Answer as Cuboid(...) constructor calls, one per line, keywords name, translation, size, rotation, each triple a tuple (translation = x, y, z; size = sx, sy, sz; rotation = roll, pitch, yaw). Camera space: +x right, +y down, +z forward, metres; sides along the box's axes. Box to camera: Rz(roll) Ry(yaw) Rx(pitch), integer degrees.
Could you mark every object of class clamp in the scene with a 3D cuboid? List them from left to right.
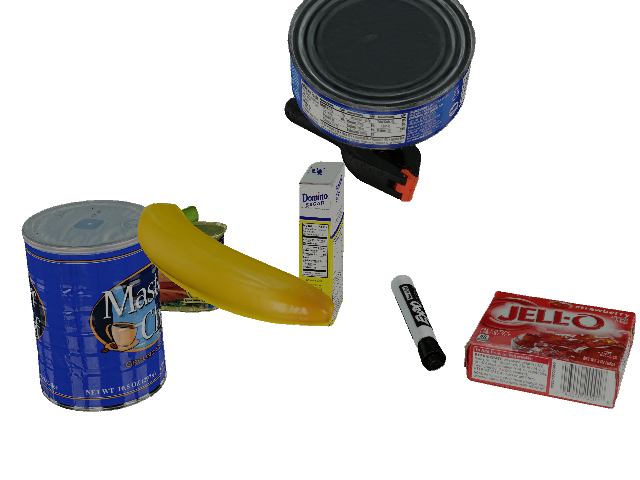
Cuboid(name="clamp", translation=(0.038, -0.100, 1.069), size=(0.120, 0.039, 0.171), rotation=(-9, 40, -17))

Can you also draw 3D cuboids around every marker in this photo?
Cuboid(name="marker", translation=(0.078, 0.065, 0.856), size=(0.020, 0.020, 0.121), rotation=(0, 28, -10))

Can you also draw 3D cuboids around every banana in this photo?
Cuboid(name="banana", translation=(-0.070, 0.010, 0.685), size=(0.069, 0.037, 0.198), rotation=(-14, 28, -29))

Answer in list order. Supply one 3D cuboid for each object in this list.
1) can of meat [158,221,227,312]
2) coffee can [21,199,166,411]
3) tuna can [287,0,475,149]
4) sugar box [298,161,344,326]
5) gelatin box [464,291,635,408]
Cuboid(name="can of meat", translation=(-0.149, 0.026, 1.107), size=(0.102, 0.084, 0.057), rotation=(3, 17, 9))
Cuboid(name="coffee can", translation=(-0.178, 0.050, 0.853), size=(0.103, 0.140, 0.103), rotation=(-1, 22, 0))
Cuboid(name="tuna can", translation=(0.028, -0.085, 0.500), size=(0.086, 0.086, 0.034), rotation=(0, -33, 1))
Cuboid(name="sugar box", translation=(0.001, 0.003, 1.250), size=(0.048, 0.176, 0.093), rotation=(2, 19, 10))
Cuboid(name="gelatin box", translation=(0.139, 0.063, 0.643), size=(0.089, 0.030, 0.073), rotation=(9, 26, 21))
